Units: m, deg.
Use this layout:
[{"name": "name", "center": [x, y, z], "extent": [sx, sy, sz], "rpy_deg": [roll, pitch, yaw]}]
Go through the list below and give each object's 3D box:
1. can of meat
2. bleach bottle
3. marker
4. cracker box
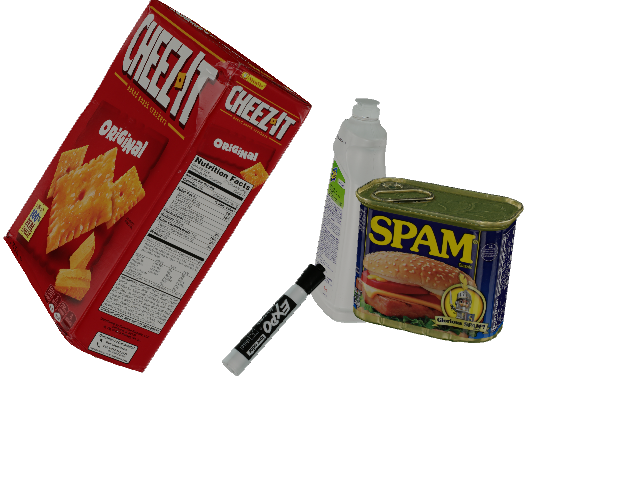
[{"name": "can of meat", "center": [0.071, 0.013, 0.678], "extent": [0.102, 0.084, 0.057], "rpy_deg": [12, 22, 23]}, {"name": "bleach bottle", "center": [0.042, -0.038, 1.242], "extent": [0.068, 0.251, 0.103], "rpy_deg": [-1, 21, -22]}, {"name": "marker", "center": [-0.038, 0.066, 0.916], "extent": [0.020, 0.121, 0.020], "rpy_deg": [38, -17, 14]}, {"name": "cracker box", "center": [-0.122, -0.044, 0.737], "extent": [0.072, 0.214, 0.164], "rpy_deg": [27, 10, -38]}]
